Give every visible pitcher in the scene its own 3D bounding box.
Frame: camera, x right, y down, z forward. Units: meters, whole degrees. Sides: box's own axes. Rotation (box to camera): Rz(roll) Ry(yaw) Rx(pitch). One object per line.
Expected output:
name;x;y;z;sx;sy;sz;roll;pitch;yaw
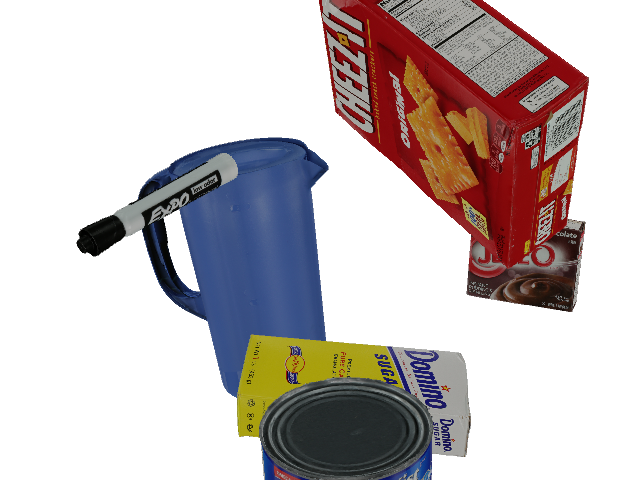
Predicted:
pitcher;-0.072;0.029;1.035;0.144;0.243;0.149;-21;22;-33

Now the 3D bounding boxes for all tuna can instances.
tuna can;0.013;0.105;0.530;0.086;0.034;0.086;-2;25;1

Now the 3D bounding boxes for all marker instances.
marker;-0.101;-0.023;0.669;0.120;0.020;0.020;-33;20;-35

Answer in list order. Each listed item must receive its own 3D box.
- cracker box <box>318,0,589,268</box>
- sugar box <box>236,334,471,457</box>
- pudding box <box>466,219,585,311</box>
cracker box;0.090;-0.104;0.784;0.072;0.214;0.164;-35;-31;-17
sugar box;0.026;0.119;0.837;0.176;0.048;0.093;2;26;2
pudding box;0.210;0.018;1.094;0.114;0.090;0.039;8;23;17
